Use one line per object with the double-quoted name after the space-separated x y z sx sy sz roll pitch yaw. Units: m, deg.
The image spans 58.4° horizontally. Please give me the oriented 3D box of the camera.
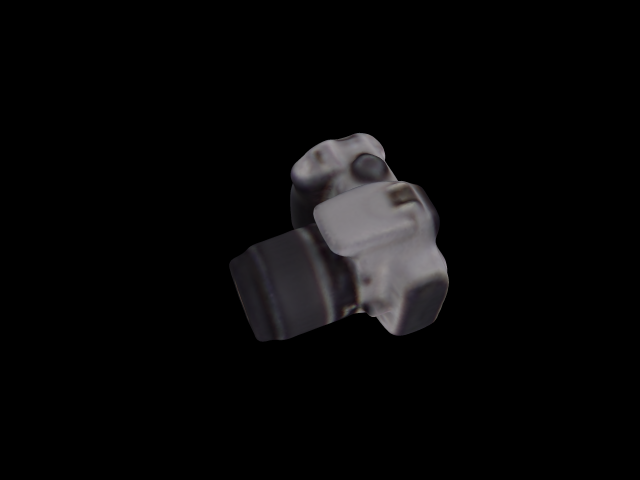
0.004 0.001 0.400 0.137 0.101 0.143 -20 59 -12 "camera"
